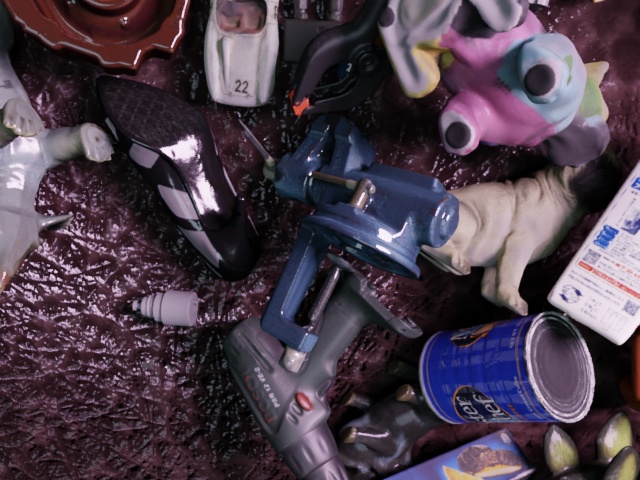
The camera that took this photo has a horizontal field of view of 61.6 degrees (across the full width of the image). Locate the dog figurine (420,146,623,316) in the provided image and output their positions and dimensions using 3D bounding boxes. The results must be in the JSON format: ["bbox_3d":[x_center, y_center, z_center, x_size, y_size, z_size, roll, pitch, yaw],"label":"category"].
[{"bbox_3d":[0.190,-0.043,0.551,0.172,0.121,0.190,32,91,-8],"label":"dog figurine"}]

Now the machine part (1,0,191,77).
[{"bbox_3d":[-0.200,-0.243,0.500,0.179,0.056,0.179,-2,95,-17],"label":"machine part"}]

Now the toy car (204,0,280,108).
[{"bbox_3d":[-0.074,-0.233,0.525,0.074,0.056,0.201,5,107,2],"label":"toy car"}]

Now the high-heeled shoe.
[{"bbox_3d":[-0.156,-0.063,0.591,0.249,0.086,0.145,44,146,14],"label":"high-heeled shoe"}]

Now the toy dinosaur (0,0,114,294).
[{"bbox_3d":[-0.349,-0.145,0.541,0.192,0.131,0.404,-22,92,27],"label":"toy dinosaur"}]

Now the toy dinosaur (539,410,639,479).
[{"bbox_3d":[0.341,0.297,0.583,0.471,0.105,0.198,4,100,-19],"label":"toy dinosaur"}]

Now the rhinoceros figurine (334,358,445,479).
[{"bbox_3d":[0.076,0.232,0.644,0.112,0.073,0.190,38,103,-18],"label":"rhinoceros figurine"}]

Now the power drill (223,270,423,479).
[{"bbox_3d":[0.015,0.147,0.588,0.232,0.086,0.207,46,103,20],"label":"power drill"}]

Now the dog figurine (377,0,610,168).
[{"bbox_3d":[0.170,-0.146,0.462,0.108,0.219,0.191,-38,75,39],"label":"dog figurine"}]

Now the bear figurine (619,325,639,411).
[{"bbox_3d":[0.361,0.093,0.574,0.120,0.132,0.196,-29,84,10],"label":"bear figurine"}]

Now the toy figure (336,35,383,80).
[{"bbox_3d":[0.078,-0.208,0.522,0.154,0.058,0.064,-36,95,18],"label":"toy figure"}]

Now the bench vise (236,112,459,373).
[{"bbox_3d":[0.003,0.002,0.512,0.224,0.128,0.240,23,83,23],"label":"bench vise"}]

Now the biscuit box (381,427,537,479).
[{"bbox_3d":[0.141,0.286,0.610,0.203,0.059,0.062,-15,133,-17],"label":"biscuit box"}]

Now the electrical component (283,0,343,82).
[{"bbox_3d":[-0.005,-0.201,0.547,0.063,0.021,0.094,5,106,2],"label":"electrical component"}]

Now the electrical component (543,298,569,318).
[{"bbox_3d":[0.269,0.107,0.596,0.045,0.078,0.102,2,102,29],"label":"electrical component"}]
